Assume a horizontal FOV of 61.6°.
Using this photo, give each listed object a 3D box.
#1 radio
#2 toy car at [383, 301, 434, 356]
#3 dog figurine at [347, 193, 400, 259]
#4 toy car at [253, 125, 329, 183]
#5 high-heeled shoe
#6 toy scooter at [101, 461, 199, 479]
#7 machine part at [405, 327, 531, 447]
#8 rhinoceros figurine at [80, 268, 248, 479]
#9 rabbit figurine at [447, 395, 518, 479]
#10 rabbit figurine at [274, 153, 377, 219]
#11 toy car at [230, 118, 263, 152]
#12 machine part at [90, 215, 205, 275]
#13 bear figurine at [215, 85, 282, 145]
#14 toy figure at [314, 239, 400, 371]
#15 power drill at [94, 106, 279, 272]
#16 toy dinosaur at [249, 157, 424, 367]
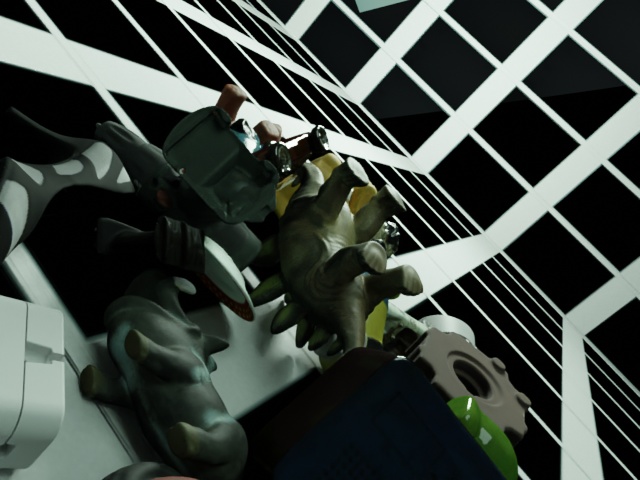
[{"bbox_3d":[0.067,0.200,0.409,0.229,0.131,0.073,52,-19,-11],"label":"radio"},{"bbox_3d":[0.103,0.131,0.771,0.201,0.073,0.056,34,21,-26],"label":"toy car"},{"bbox_3d":[0.067,-0.052,1.071,0.190,0.121,0.172,43,17,-49],"label":"dog figurine"},{"bbox_3d":[-0.053,-0.098,0.663,0.202,0.089,0.053,-49,126,-64],"label":"toy car"},{"bbox_3d":[-0.222,-0.017,0.452,0.145,0.086,0.249,47,20,-41],"label":"high-heeled shoe"},{"bbox_3d":[-0.047,0.197,0.301,0.183,0.075,0.135,35,-3,-36],"label":"toy scooter"},{"bbox_3d":[0.182,0.188,0.680,0.179,0.056,0.179,27,26,-14],"label":"machine part"},{"bbox_3d":[-0.112,0.100,0.412,0.112,0.073,0.190,15,34,-52],"label":"rhinoceros figurine"},{"bbox_3d":[0.136,0.275,0.537,0.159,0.121,0.170,49,37,-6],"label":"rabbit figurine"},{"bbox_3d":[0.020,-0.050,0.904,0.173,0.162,0.122,59,5,-11],"label":"rabbit figurine"},{"bbox_3d":[-0.118,-0.087,0.737,0.102,0.109,0.162,44,23,-24],"label":"toy car"},{"bbox_3d":[-0.152,0.006,0.480,0.139,0.039,0.084,-2,-27,47],"label":"machine part"},{"bbox_3d":[-0.106,-0.170,0.902,0.120,0.132,0.196,51,26,11],"label":"bear figurine"},{"bbox_3d":[0.049,0.086,0.660,0.089,0.082,0.180,38,48,-24],"label":"toy figure"},{"bbox_3d":[-0.140,-0.060,0.555,0.232,0.207,0.086,48,59,-12],"label":"power drill"},{"bbox_3d":[-0.001,-0.002,0.639,0.105,0.198,0.472,41,25,-25],"label":"toy dinosaur"}]
